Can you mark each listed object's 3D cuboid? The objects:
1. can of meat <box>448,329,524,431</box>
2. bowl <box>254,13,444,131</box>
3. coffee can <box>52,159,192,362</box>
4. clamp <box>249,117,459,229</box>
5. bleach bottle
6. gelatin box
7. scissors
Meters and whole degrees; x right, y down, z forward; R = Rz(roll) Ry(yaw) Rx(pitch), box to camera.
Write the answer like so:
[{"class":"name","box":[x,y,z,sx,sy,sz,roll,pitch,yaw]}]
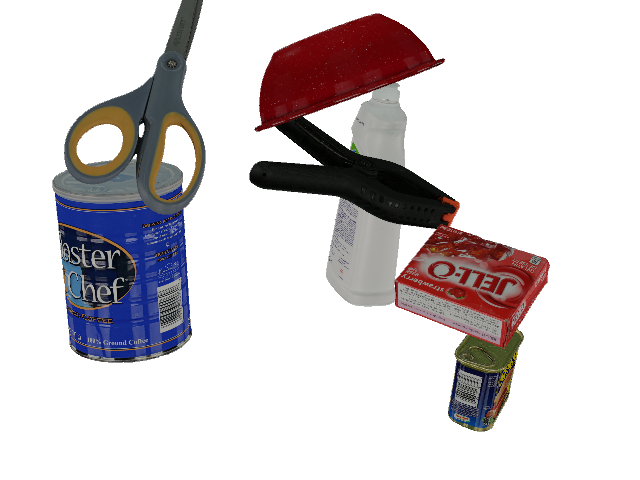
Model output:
[{"class":"can of meat","box":[0.181,0.150,1.181,0.057,0.084,0.102,17,28,20]},{"class":"bowl","box":[0.014,-0.139,0.852,0.162,0.055,0.162,-20,7,2]},{"class":"coffee can","box":[-0.159,0.014,0.869,0.103,0.140,0.103,-1,19,0]},{"class":"clamp","box":[0.032,-0.057,1.033,0.210,0.036,0.164,25,28,2]},{"class":"bleach bottle","box":[0.062,-0.057,1.235,0.068,0.251,0.103,-1,22,-23]},{"class":"gelatin box","box":[0.108,0.030,0.765,0.089,0.030,0.073,20,45,25]},{"class":"scissors","box":[-0.117,-0.107,0.695,0.096,0.202,0.016,0,-28,-12]}]
